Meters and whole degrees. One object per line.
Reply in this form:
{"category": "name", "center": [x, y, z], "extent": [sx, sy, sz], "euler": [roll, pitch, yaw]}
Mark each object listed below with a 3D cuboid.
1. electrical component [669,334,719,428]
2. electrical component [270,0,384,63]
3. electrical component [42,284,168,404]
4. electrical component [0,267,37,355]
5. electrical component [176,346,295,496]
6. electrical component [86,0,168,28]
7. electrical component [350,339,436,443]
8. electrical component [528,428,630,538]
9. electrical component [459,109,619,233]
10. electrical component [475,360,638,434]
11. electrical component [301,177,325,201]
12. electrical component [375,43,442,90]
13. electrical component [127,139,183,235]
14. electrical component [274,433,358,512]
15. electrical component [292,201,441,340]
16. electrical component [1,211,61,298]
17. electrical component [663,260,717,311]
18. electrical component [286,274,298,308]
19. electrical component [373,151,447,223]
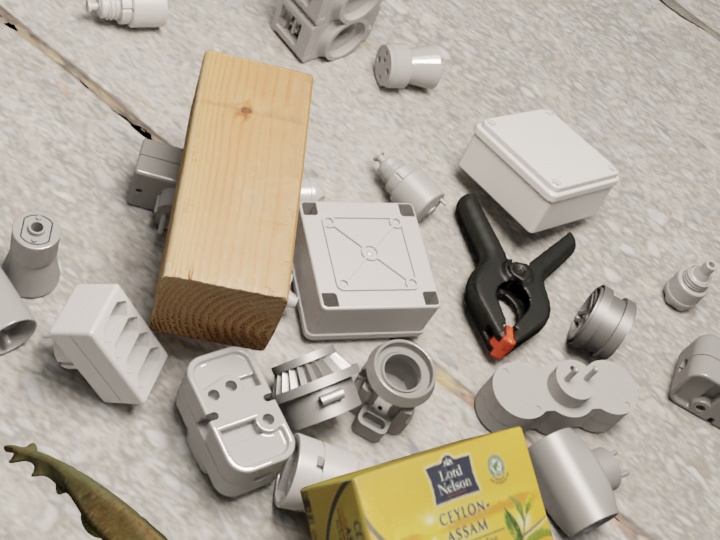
{"category": "electrical component", "center": [0.335, 0.104, 0.973], "extent": [0.095, 0.053, 0.059], "euler": [29, 52, -1]}
{"category": "electrical component", "center": [-0.016, -0.277, 1.029], "extent": [0.089, 0.150, 0.061], "euler": [-28, 69, -34]}
{"category": "electrical component", "center": [-0.197, 0.054, 0.785], "extent": [0.076, 0.083, 0.047], "euler": [-1, 48, 25]}
{"category": "electrical component", "center": [-0.289, 0.027, 0.779], "extent": [0.079, 0.044, 0.077], "euler": [-27, 70, -34]}
{"category": "electrical component", "center": [-0.094, 0.113, 0.790], "extent": [0.054, 0.059, 0.095], "euler": [-16, 65, -30]}
{"category": "electrical component", "center": [-0.214, -0.245, 0.998], "extent": [0.078, 0.040, 0.040], "euler": [-8, 61, -26]}
{"category": "electrical component", "center": [0.026, 0.091, 0.855], "extent": [0.058, 0.057, 0.078], "euler": [30, 52, -1]}
{"category": "electrical component", "center": [0.185, 0.167, 0.874], "extent": [0.079, 0.044, 0.077], "euler": [-13, 63, -29]}
{"category": "electrical component", "center": [0.170, -0.096, 1.022], "extent": [0.109, 0.056, 0.108], "euler": [-16, 53, -42]}
{"category": "electrical component", "center": [0.172, 0.099, 0.897], "extent": [0.138, 0.073, 0.052], "euler": [1, 57, -22]}
{"category": "electrical component", "center": [-0.063, -0.064, 0.939], "extent": [0.061, 0.035, 0.035], "euler": [-2, 58, -20]}
{"category": "electrical component", "center": [0.048, -0.203, 1.073], "extent": [0.055, 0.045, 0.045], "euler": [-3, 59, -23]}
{"category": "electrical component", "center": [-0.150, -0.057, 0.892], "extent": [0.083, 0.047, 0.075], "euler": [15, 54, -12]}
{"category": "electrical component", "center": [-0.032, 0.153, 0.792], "extent": [0.047, 0.055, 0.055], "euler": [18, 53, -15]}
{"category": "electrical component", "center": [0.000, 0.000, 0.907], "extent": [0.109, 0.056, 0.108], "euler": [0, 58, -22]}
{"category": "electrical component", "center": [-0.246, -0.014, 0.811], "extent": [0.044, 0.065, 0.044], "euler": [11, 54, -15]}
{"category": "electrical component", "center": [0.318, 0.011, 1.024], "extent": [0.035, 0.061, 0.035], "euler": [11, 54, -15]}
{"category": "electrical component", "center": [-0.089, 0.011, 0.871], "extent": [0.081, 0.043, 0.043], "euler": [22, 52, -6]}
{"category": "electrical component", "center": [0.042, -0.078, 0.987], "extent": [0.040, 0.040, 0.078], "euler": [-34, 75, -36]}
